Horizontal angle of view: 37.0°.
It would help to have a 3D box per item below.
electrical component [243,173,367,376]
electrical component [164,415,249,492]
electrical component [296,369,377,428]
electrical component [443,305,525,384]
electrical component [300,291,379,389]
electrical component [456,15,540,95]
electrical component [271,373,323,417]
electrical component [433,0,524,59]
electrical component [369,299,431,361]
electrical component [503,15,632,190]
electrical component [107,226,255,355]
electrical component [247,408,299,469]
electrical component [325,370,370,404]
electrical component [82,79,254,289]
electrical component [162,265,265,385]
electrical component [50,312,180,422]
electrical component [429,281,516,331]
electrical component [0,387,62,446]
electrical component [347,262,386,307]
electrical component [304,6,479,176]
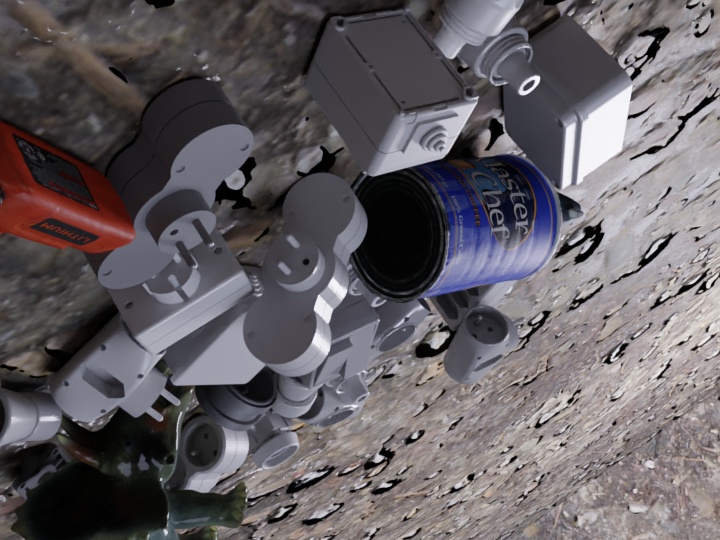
[{"bbox_3d":[-0.041,-0.002,0.725,0.073,0.052,0.138,53,52,-67],"label":"electrical component"},{"bbox_3d":[-0.156,0.188,1.006,0.138,0.052,0.074,-41,156,17],"label":"electrical component"},{"bbox_3d":[-0.019,0.118,1.055,0.079,0.044,0.077,-33,159,22],"label":"electrical component"},{"bbox_3d":[0.124,0.065,1.029,0.079,0.043,0.077,-23,154,-26],"label":"electrical component"},{"bbox_3d":[-0.026,0.059,0.919,0.062,0.061,0.096,-24,154,-23],"label":"electrical component"},{"bbox_3d":[0.091,-0.140,0.693,0.048,0.062,0.048,-29,156,-14],"label":"electrical component"},{"bbox_3d":[-0.058,0.104,0.984,0.045,0.045,0.055,-18,152,-34],"label":"electrical component"},{"bbox_3d":[0.068,-0.157,0.655,0.043,0.043,0.062,-7,145,-47],"label":"electrical component"},{"bbox_3d":[0.028,0.049,0.993,0.077,0.044,0.079,-39,157,10],"label":"electrical component"},{"bbox_3d":[0.149,-0.120,0.789,0.057,0.078,0.113,-35,157,-6],"label":"electrical component"},{"bbox_3d":[-0.123,0.005,0.708,0.083,0.047,0.075,-32,157,-6],"label":"electrical component"},{"bbox_3d":[-0.089,0.156,1.029,0.066,0.055,0.048,-46,154,24],"label":"electrical component"},{"bbox_3d":[-0.014,0.095,1.004,0.048,0.062,0.048,-28,156,-14],"label":"electrical component"},{"bbox_3d":[-0.107,-0.035,0.619,0.052,0.073,0.138,-2,141,-51],"label":"electrical component"},{"bbox_3d":[-0.096,0.041,0.808,0.100,0.048,0.100,-44,155,21],"label":"electrical component"},{"bbox_3d":[-0.165,0.078,0.764,0.077,0.043,0.079,-42,111,17],"label":"electrical component"},{"bbox_3d":[0.123,0.012,1.042,0.076,0.047,0.083,-9,146,-45],"label":"electrical component"},{"bbox_3d":[-0.240,0.102,0.748,0.044,0.044,0.065,-40,161,13],"label":"electrical component"},{"bbox_3d":[0.000,0.000,0.840,0.043,0.062,0.043,-28,156,-14],"label":"electrical component"},{"bbox_3d":[0.019,-0.099,0.634,0.062,0.096,0.061,-18,152,-34],"label":"electrical component"}]
